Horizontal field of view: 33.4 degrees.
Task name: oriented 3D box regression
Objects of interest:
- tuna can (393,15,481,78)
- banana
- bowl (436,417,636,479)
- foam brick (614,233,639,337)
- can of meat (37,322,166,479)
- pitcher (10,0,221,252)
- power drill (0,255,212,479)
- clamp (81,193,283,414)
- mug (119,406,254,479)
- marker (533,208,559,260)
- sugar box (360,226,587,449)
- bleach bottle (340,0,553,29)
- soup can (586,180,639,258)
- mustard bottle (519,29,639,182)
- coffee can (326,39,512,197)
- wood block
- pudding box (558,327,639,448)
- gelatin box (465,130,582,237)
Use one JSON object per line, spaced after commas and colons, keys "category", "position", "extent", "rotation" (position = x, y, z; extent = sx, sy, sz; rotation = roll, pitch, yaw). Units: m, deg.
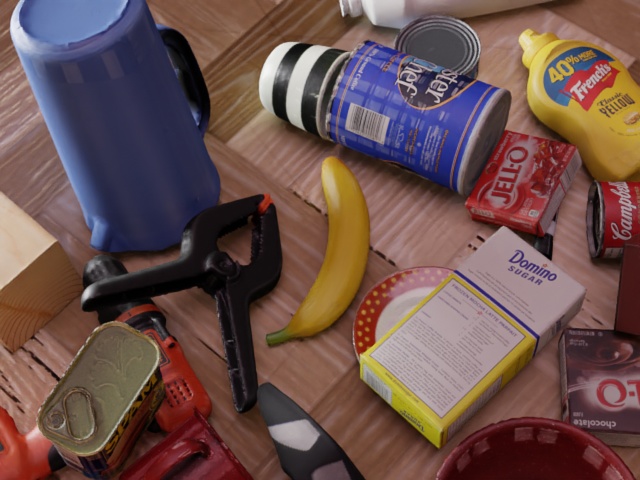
{"category": "tuna can", "position": [0.116, -0.180, 1.057], "extent": [0.086, 0.034, 0.086], "rotation": [-2, 59, 4]}
{"category": "banana", "position": [0.010, 0.008, 0.952], "extent": [0.070, 0.037, 0.197], "rotation": [13, 61, 11]}
{"category": "bowl", "position": [0.162, 0.218, 0.803], "extent": [0.162, 0.055, 0.162], "rotation": [-2, 59, 4]}
{"category": "foam brick", "position": [0.272, 0.036, 0.855], "extent": [0.051, 0.078, 0.052], "rotation": [13, 20, 35]}
{"category": "can of meat", "position": [-0.161, 0.125, 0.810], "extent": [0.057, 0.084, 0.102], "rotation": [26, 64, 11]}
{"category": "pitcher", "position": [-0.169, -0.118, 0.924], "extent": [0.145, 0.243, 0.149], "rotation": [-16, 53, -3]}
{"category": "power drill", "position": [-0.208, 0.117, 0.894], "extent": [0.187, 0.057, 0.184], "rotation": [-31, 62, -13]}
{"category": "clamp", "position": [-0.098, 0.029, 0.916], "extent": [0.164, 0.036, 0.209], "rotation": [30, 48, -10]}
{"category": "mug", "position": [-0.102, 0.184, 0.814], "extent": [0.081, 0.117, 0.093], "rotation": [-38, 66, -11]}
{"category": "marker", "position": [0.208, -0.030, 0.968], "extent": [0.020, 0.020, 0.121], "rotation": [9, 61, 10]}
{"category": "sugar box", "position": [0.125, 0.076, 0.872], "extent": [0.176, 0.048, 0.093], "rotation": [-38, 63, -22]}
{"category": "bleach bottle", "position": [0.142, -0.275, 1.096], "extent": [0.251, 0.068, 0.102], "rotation": [-12, 58, 1]}
{"category": "soup can", "position": [0.288, -0.017, 0.925], "extent": [0.102, 0.068, 0.068], "rotation": [0, 59, 4]}
{"category": "mustard bottle", "position": [0.252, -0.133, 1.003], "extent": [0.096, 0.058, 0.192], "rotation": [-30, 61, -13]}
{"category": "coffee can", "position": [0.091, -0.113, 0.979], "extent": [0.140, 0.103, 0.102], "rotation": [24, 64, 18]}
{"category": "wood block", "position": [-0.321, -0.006, 0.960], "extent": [0.206, 0.091, 0.090], "rotation": [37, 69, 23]}
{"category": "pudding box", "position": [0.252, 0.120, 0.862], "extent": [0.113, 0.039, 0.090], "rotation": [1, 59, 6]}
{"category": "gelatin box", "position": [0.183, -0.052, 0.960], "extent": [0.073, 0.030, 0.089], "rotation": [18, 66, 34]}
